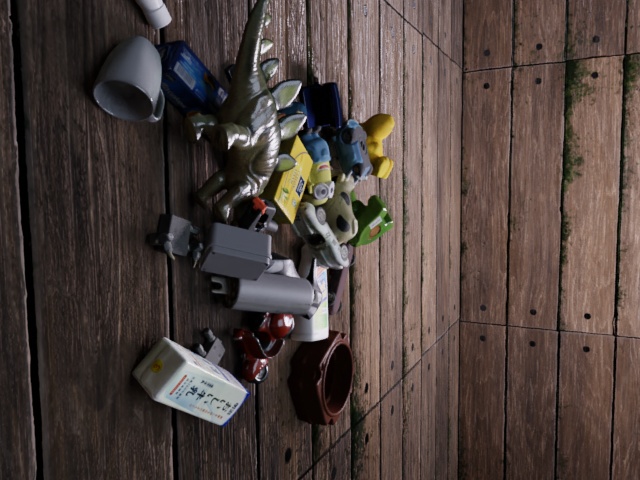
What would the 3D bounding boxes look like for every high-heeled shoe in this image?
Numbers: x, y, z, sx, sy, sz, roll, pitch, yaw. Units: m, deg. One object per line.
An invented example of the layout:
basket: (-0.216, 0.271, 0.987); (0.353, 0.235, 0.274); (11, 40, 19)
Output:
high-heeled shoe: (-0.083, 0.102, 1.137); (0.248, 0.086, 0.145); (5, 97, -47)

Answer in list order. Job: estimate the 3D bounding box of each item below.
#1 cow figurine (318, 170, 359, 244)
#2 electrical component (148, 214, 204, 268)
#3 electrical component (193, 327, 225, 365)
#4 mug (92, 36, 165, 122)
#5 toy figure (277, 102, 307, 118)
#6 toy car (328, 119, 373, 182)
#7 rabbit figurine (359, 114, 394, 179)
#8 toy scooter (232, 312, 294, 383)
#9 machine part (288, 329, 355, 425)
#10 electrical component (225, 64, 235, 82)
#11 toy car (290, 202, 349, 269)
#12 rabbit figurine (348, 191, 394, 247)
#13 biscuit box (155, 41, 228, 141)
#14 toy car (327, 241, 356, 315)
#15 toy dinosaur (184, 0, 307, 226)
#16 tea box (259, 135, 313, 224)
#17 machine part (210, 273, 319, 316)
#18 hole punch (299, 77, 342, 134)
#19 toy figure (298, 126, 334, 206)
cow figurine: (0.043, -0.089, 1.318); (0.085, 0.127, 0.195); (42, 30, -60)
electrical component: (-0.230, 0.000, 0.875); (0.102, 0.045, 0.078); (38, 59, -59)
electrical component: (-0.199, 0.208, 0.977); (0.063, 0.021, 0.093); (-62, 143, -42)
mug: (-0.258, -0.229, 0.768); (0.109, 0.081, 0.107); (41, 46, -50)
toy figure: (-0.084, -0.251, 1.136); (0.058, 0.064, 0.154); (49, 41, -3)
toy car: (0.070, -0.225, 1.395); (0.109, 0.103, 0.161); (-26, 105, -64)
rabbit figurine: (0.142, -0.268, 1.481); (0.122, 0.163, 0.173); (-8, 121, -62)
toy scooter: (-0.121, 0.186, 1.078); (0.184, 0.075, 0.135); (-65, 144, -30)
machine part: (0.012, 0.338, 1.336); (0.201, 0.087, 0.200); (-48, 134, -50)
electrical component: (-0.137, -0.283, 1.043); (0.075, 0.048, 0.119); (-60, 144, -45)
toy car: (-0.002, -0.004, 1.211); (0.201, 0.074, 0.056); (57, 41, -32)
rabbit figurine: (0.086, -0.065, 1.411); (0.159, 0.170, 0.121); (-45, 147, 6)
biscuit box: (-0.203, -0.239, 0.896); (0.202, 0.063, 0.059); (47, 52, -54)
toy car: (0.047, 0.099, 1.427); (0.089, 0.053, 0.202); (46, 56, -61)
toy dinosaur: (-0.118, -0.190, 0.885); (0.198, 0.105, 0.470); (-35, 150, -38)
tea box: (-0.081, -0.128, 1.142); (0.098, 0.068, 0.169); (53, 45, -52)
machine part: (-0.101, 0.102, 1.034); (0.243, 0.079, 0.079); (12, 79, -36)
hole punch: (0.017, -0.326, 1.307); (0.116, 0.092, 0.142); (-43, 126, -59)
toy figure: (-0.015, -0.171, 1.257); (0.082, 0.089, 0.180); (-13, 96, -19)
